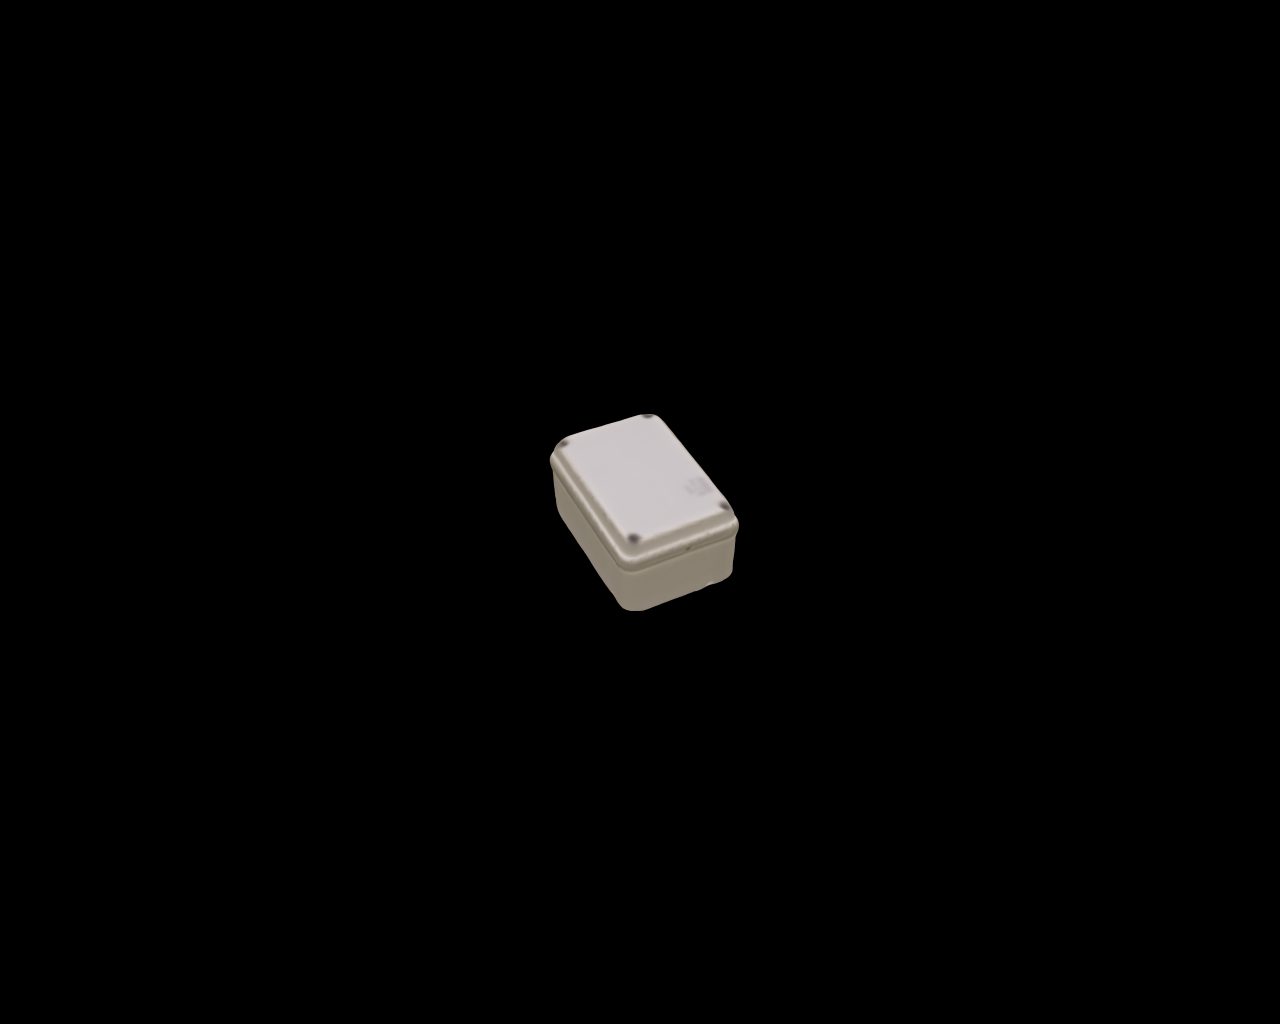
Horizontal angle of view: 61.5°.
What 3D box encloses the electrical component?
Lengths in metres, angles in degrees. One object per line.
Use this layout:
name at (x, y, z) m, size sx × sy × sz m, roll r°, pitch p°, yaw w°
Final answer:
electrical component at (0.001, -0.003, 0.650) m, size 0.078 × 0.057 × 0.113 m, roll -19°, pitch 46°, yaw -19°
